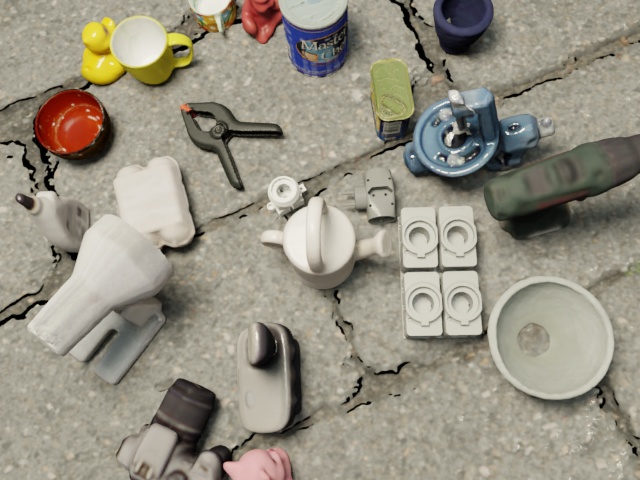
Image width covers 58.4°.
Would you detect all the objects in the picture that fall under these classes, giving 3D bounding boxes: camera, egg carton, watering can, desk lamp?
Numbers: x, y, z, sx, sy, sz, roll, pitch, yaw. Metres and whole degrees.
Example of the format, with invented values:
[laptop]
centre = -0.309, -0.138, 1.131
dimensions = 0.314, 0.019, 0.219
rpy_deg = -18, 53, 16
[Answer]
[camera]
centre = -0.184, 0.268, 0.774
dimensions = 0.143, 0.101, 0.137
rpy_deg = 23, 78, 8
[egg carton]
centre = -0.253, -0.051, 0.873
dimensions = 0.107, 0.069, 0.150
rpy_deg = -18, 76, -2
[watering can]
centre = 0.007, 0.001, 0.785
dimensions = 0.173, 0.194, 0.101
rpy_deg = -17, 76, -2
[desk lamp]
centre = -0.281, 0.085, 0.765
dimensions = 0.118, 0.213, 0.203
rpy_deg = 33, 79, 10

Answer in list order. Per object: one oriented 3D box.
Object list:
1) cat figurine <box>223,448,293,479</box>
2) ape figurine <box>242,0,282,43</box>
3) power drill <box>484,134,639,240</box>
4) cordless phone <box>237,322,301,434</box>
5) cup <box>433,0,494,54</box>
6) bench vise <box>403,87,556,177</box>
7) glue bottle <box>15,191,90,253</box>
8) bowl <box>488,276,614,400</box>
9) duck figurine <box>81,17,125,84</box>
[cat figurine]
centre = -0.062, 0.321, 0.747
dimensions = 0.127, 0.118, 0.067
rpy_deg = 43, 82, 12
[ape figurine]
centre = -0.096, -0.383, 0.938
dimensions = 0.078, 0.092, 0.076
rpy_deg = -18, 76, -2
[power drill]
centre = 0.329, -0.070, 0.782
dimensions = 0.229, 0.208, 0.075
rpy_deg = -17, 76, -2
[cordless phone]
centre = -0.077, 0.178, 0.748
dimensions = 0.094, 0.185, 0.147
rpy_deg = -7, 76, 1
[cup]
centre = 0.221, -0.355, 0.917
dimensions = 0.091, 0.095, 0.118
rpy_deg = 2, 76, 3
[bench vise]
centre = 0.226, -0.168, 0.805
dimensions = 0.207, 0.220, 0.121
rpy_deg = -24, 76, -4
[glue bottle]
centre = -0.384, -0.036, 0.821
dimensions = 0.037, 0.173, 0.078
rpy_deg = -3, 76, 2
[bowl]
centre = 0.311, 0.137, 0.800
dimensions = 0.167, 0.075, 0.167
rpy_deg = -1, 76, 2
[duck figurine]
centre = -0.359, -0.314, 0.935
dimensions = 0.077, 0.086, 0.105
rpy_deg = 27, 79, 9
